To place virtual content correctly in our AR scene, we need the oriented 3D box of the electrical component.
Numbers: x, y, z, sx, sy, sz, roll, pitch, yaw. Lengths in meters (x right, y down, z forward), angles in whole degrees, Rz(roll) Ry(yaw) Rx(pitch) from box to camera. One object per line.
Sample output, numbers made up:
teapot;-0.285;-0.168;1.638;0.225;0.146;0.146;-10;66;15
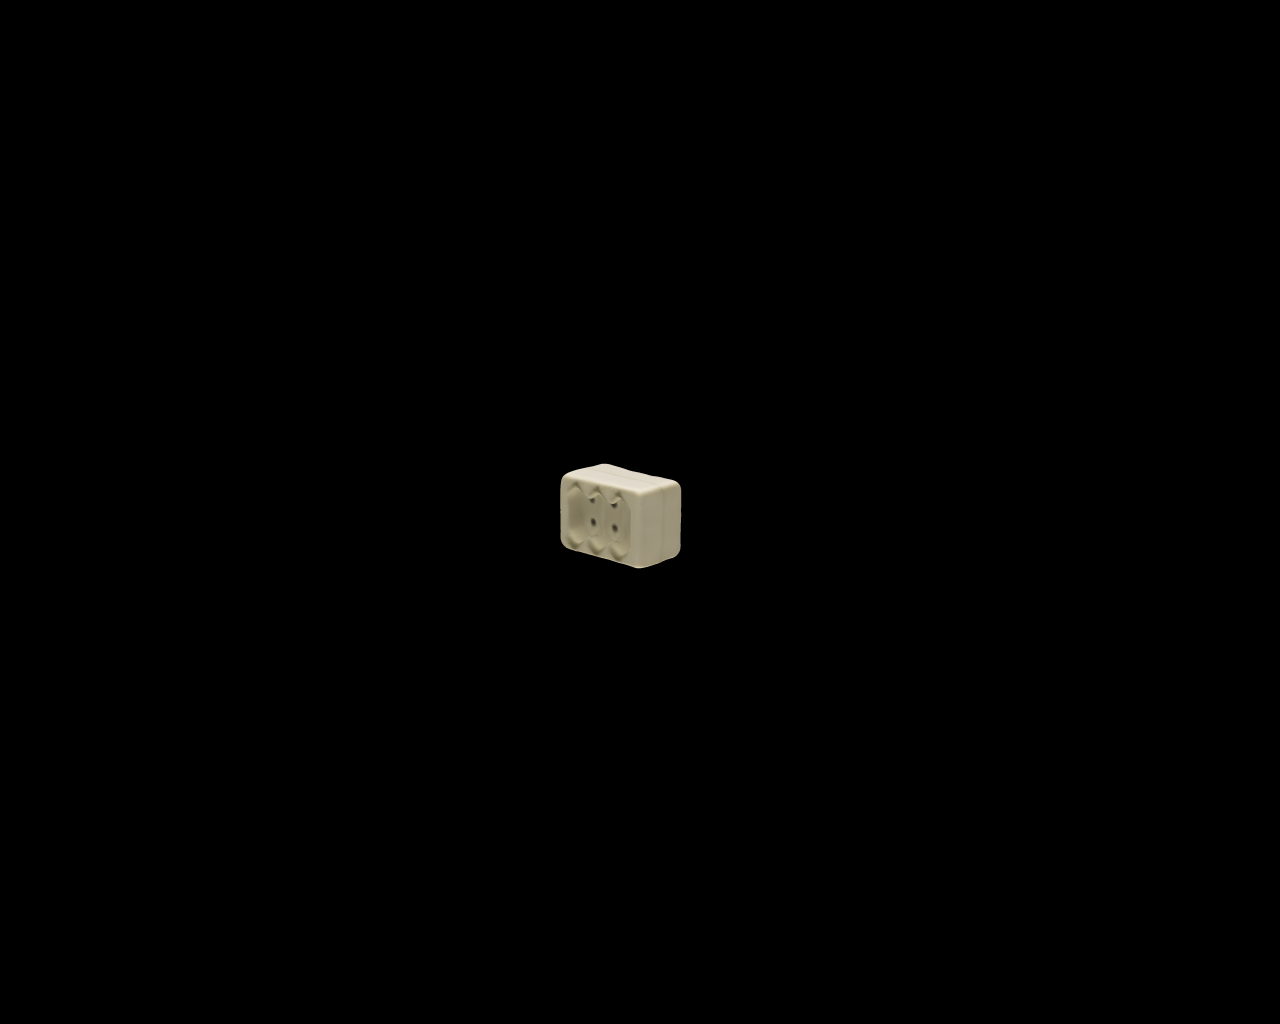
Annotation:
electrical component;0.001;-0.003;0.650;0.066;0.047;0.077;14;22;40
